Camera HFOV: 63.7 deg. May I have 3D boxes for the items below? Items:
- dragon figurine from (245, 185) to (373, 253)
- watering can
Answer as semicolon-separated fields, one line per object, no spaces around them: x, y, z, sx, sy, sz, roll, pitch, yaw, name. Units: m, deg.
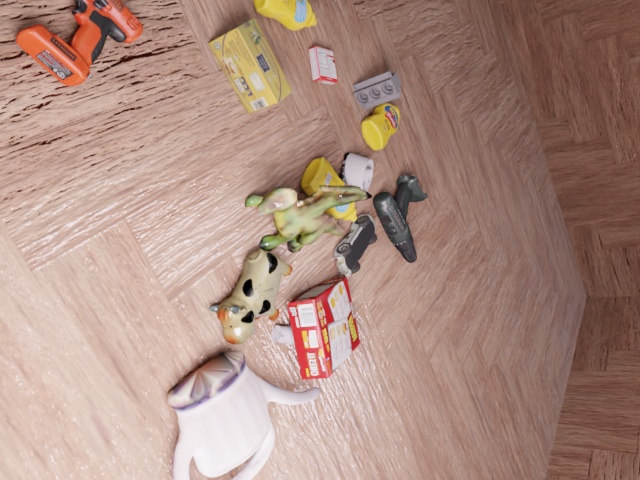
0.003;-0.055;1.085;0.410;0.241;0.123;1;77;-49;dragon figurine
-0.136;0.300;0.930;0.353;0.103;0.222;-33;107;-48;watering can
